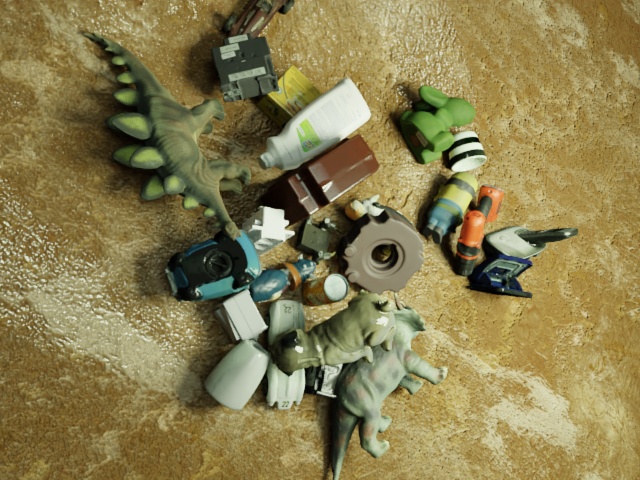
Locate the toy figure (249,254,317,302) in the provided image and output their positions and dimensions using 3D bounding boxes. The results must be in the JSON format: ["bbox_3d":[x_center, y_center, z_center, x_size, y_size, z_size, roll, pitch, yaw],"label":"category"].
[{"bbox_3d":[-0.076,0.074,1.035,0.154,0.058,0.064,-18,93,-34],"label":"toy figure"}]

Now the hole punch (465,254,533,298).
[{"bbox_3d":[0.423,0.086,1.256,0.142,0.116,0.092,8,82,-24],"label":"hole punch"}]

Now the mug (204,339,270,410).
[{"bbox_3d":[-0.131,0.231,0.941,0.107,0.081,0.109,-54,145,3],"label":"mug"}]

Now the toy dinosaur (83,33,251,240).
[{"bbox_3d":[-0.268,-0.192,0.954,0.198,0.105,0.471,-20,72,-33],"label":"toy dinosaur"}]

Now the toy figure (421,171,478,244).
[{"bbox_3d":[0.305,-0.079,1.245,0.082,0.089,0.180,40,66,-6],"label":"toy figure"}]

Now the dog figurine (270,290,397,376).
[{"bbox_3d":[0.022,0.163,0.935,0.190,0.172,0.121,-6,45,-34],"label":"dog figurine"}]

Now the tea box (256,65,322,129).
[{"bbox_3d":[-0.034,-0.265,1.125,0.169,0.068,0.098,43,65,-12],"label":"tea box"}]

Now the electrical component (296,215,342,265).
[{"bbox_3d":[-0.003,-0.002,1.091,0.078,0.045,0.102,31,55,-19],"label":"electrical component"}]

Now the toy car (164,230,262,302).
[{"bbox_3d":[-0.186,0.057,0.952,0.162,0.103,0.109,-23,75,-11],"label":"toy car"}]

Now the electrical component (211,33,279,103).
[{"bbox_3d":[-0.148,-0.342,1.055,0.115,0.058,0.134,-12,63,-5],"label":"electrical component"}]

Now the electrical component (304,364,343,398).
[{"bbox_3d":[0.008,0.239,1.031,0.048,0.075,0.119,19,75,-23],"label":"electrical component"}]

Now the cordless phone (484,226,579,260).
[{"bbox_3d":[0.503,0.007,1.278,0.146,0.184,0.088,-15,91,-30],"label":"cordless phone"}]

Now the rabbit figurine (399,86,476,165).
[{"bbox_3d":[0.279,-0.281,1.268,0.170,0.121,0.159,-32,73,-15],"label":"rabbit figurine"}]

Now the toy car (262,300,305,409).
[{"bbox_3d":[-0.066,0.213,1.008,0.073,0.056,0.201,7,75,-26],"label":"toy car"}]

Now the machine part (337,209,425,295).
[{"bbox_3d":[0.127,0.029,1.103,0.179,0.056,0.179,-3,111,-7],"label":"machine part"}]

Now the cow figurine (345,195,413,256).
[{"bbox_3d":[0.134,-0.046,1.164,0.167,0.068,0.098,40,58,-18],"label":"cow figurine"}]

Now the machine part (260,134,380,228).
[{"bbox_3d":[-0.002,-0.113,1.031,0.201,0.201,0.087,-38,98,-28],"label":"machine part"}]

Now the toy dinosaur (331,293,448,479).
[{"bbox_3d":[0.102,0.276,1.054,0.192,0.131,0.405,44,67,2],"label":"toy dinosaur"}]

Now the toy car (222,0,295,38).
[{"bbox_3d":[-0.128,-0.478,1.135,0.089,0.053,0.202,39,63,-18],"label":"toy car"}]
